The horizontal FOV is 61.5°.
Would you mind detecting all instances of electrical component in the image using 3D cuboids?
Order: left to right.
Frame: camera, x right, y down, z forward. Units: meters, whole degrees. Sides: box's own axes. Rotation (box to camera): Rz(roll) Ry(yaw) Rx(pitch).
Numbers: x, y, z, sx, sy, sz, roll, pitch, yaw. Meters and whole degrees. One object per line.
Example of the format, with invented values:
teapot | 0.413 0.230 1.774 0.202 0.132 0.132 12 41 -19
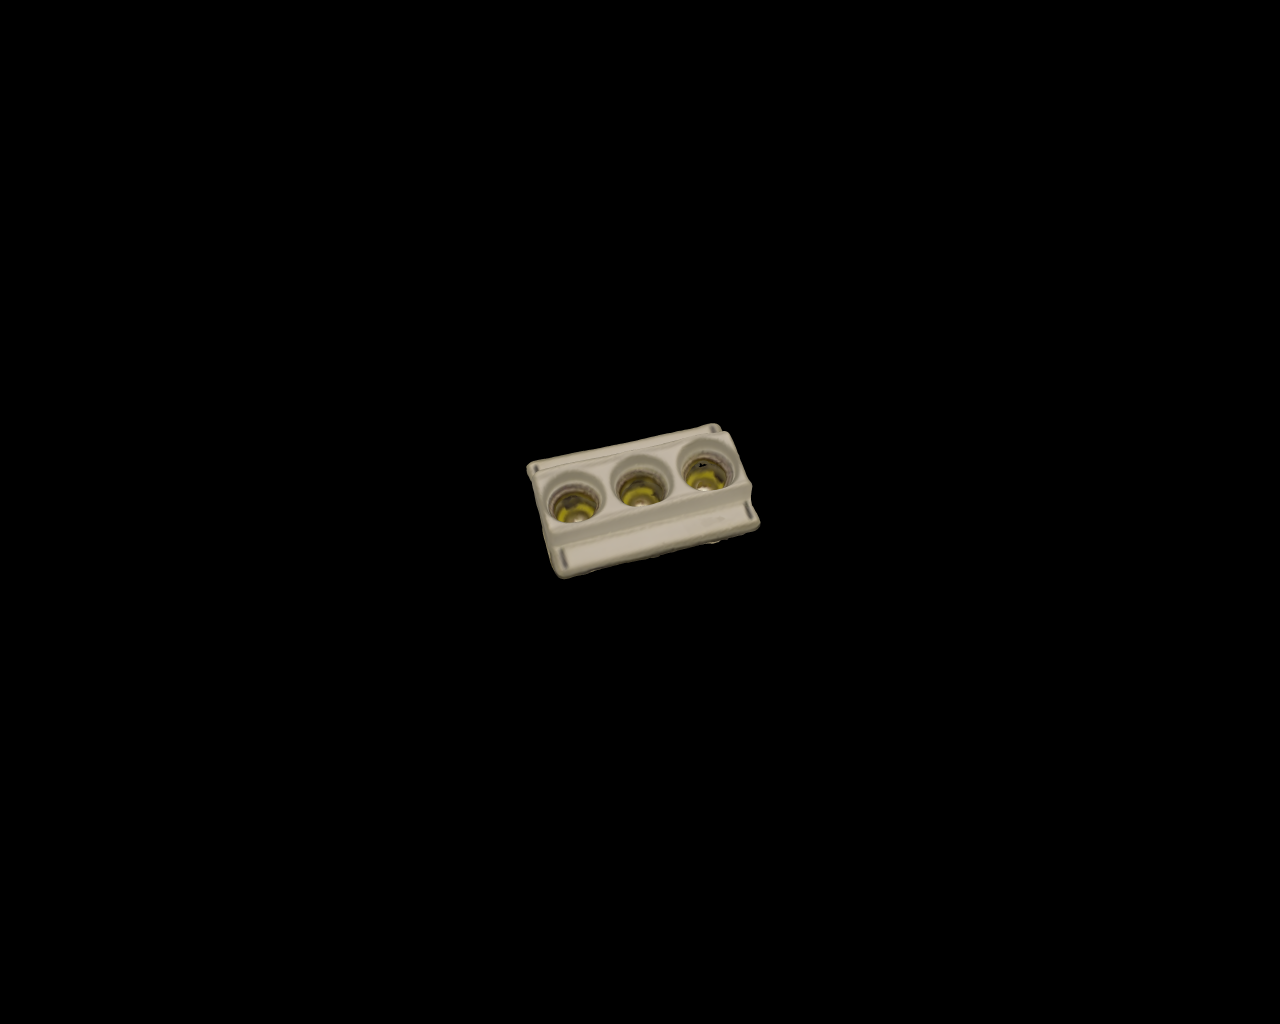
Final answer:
electrical component | 0.001 -0.003 0.650 0.121 0.079 0.063 -14 -32 -9
